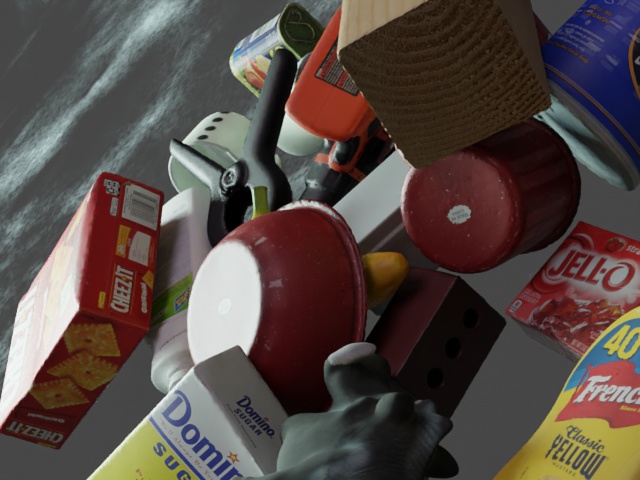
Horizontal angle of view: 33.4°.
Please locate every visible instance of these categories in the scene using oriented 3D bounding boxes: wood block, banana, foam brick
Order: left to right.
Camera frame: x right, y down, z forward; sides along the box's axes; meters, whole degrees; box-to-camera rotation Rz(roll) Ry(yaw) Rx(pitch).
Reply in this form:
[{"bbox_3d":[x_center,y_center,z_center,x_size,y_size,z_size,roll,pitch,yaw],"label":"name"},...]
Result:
[{"bbox_3d":[-0.008,0.018,0.729,0.198,0.037,0.070,27,118,53],"label":"banana"},{"bbox_3d":[0.067,0.064,0.660,0.051,0.053,0.078,5,57,58],"label":"foam brick"},{"bbox_3d":[0.074,-0.149,0.654,0.090,0.090,0.206,-25,32,22],"label":"wood block"}]

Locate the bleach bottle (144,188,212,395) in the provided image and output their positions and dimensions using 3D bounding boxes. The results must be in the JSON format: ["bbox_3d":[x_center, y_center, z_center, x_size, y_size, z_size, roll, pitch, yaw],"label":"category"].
[{"bbox_3d":[-0.121,0.058,0.940,0.103,0.068,0.251,-41,29,21],"label":"bleach bottle"}]

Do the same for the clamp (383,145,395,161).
[{"bbox_3d":[0.110,-0.114,0.853,0.120,0.039,0.171,-14,43,52],"label":"clamp"}]

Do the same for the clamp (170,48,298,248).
[{"bbox_3d":[-0.061,-0.059,0.934,0.165,0.036,0.210,-42,47,28],"label":"clamp"}]

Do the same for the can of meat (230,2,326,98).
[{"bbox_3d":[-0.029,-0.177,1.081,0.084,0.102,0.057,-24,33,43],"label":"can of meat"}]

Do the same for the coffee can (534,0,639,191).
[{"bbox_3d":[0.202,-0.114,0.649,0.140,0.102,0.103,-45,26,3],"label":"coffee can"}]

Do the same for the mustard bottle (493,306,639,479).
[{"bbox_3d":[0.151,0.086,0.497,0.191,0.058,0.096,-52,25,-10],"label":"mustard bottle"}]

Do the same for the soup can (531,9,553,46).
[{"bbox_3d":[0.136,-0.132,0.771,0.069,0.102,0.068,-35,28,22],"label":"soup can"}]

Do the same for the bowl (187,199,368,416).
[{"bbox_3d":[-0.040,0.048,0.687,0.162,0.055,0.162,-20,65,50],"label":"bowl"}]

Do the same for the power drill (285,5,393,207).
[{"bbox_3d":[0.018,-0.085,0.830,0.184,0.057,0.187,-63,-10,-11],"label":"power drill"}]

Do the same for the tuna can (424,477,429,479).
[{"bbox_3d":[0.023,0.140,0.641,0.086,0.033,0.086,-35,29,22],"label":"tuna can"}]

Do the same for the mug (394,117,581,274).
[{"bbox_3d":[0.094,-0.035,0.658,0.081,0.117,0.093,-23,-27,-54],"label":"mug"}]

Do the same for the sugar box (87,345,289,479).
[{"bbox_3d":[-0.081,0.151,0.665,0.048,0.093,0.176,-23,-19,-46],"label":"sugar box"}]

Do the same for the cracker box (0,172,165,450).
[{"bbox_3d":[-0.221,0.066,0.974,0.214,0.072,0.164,-48,31,39],"label":"cracker box"}]

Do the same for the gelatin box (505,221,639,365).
[{"bbox_3d":[0.155,0.032,0.597,0.073,0.030,0.089,-49,26,-4],"label":"gelatin box"}]
